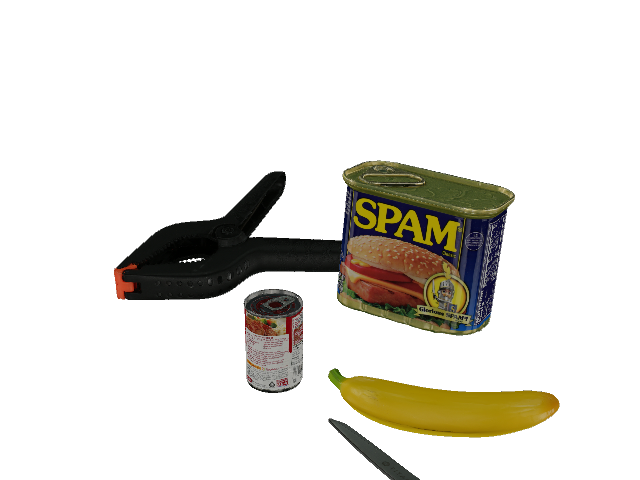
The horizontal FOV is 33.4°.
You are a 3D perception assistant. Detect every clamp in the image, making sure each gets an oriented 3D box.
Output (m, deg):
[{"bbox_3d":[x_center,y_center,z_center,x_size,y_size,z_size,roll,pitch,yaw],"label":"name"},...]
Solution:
[{"bbox_3d":[-0.077,0.001,0.902,0.209,0.036,0.165,-15,34,-21],"label":"clamp"}]

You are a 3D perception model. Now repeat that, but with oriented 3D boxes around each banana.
[{"bbox_3d":[0.102,0.134,0.885,0.198,0.037,0.069,8,30,3],"label":"banana"}]

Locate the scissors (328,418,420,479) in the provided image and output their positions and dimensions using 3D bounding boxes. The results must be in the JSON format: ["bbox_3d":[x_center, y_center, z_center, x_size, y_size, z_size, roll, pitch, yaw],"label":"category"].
[{"bbox_3d":[0.085,0.140,0.539,0.096,0.016,0.202,-3,25,-23],"label":"scissors"}]

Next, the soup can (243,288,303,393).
[{"bbox_3d":[-0.054,0.116,1.235,0.068,0.102,0.068,0,24,0],"label":"soup can"}]

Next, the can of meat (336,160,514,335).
[{"bbox_3d":[0.061,0.004,0.656,0.102,0.084,0.057,15,23,26],"label":"can of meat"}]
